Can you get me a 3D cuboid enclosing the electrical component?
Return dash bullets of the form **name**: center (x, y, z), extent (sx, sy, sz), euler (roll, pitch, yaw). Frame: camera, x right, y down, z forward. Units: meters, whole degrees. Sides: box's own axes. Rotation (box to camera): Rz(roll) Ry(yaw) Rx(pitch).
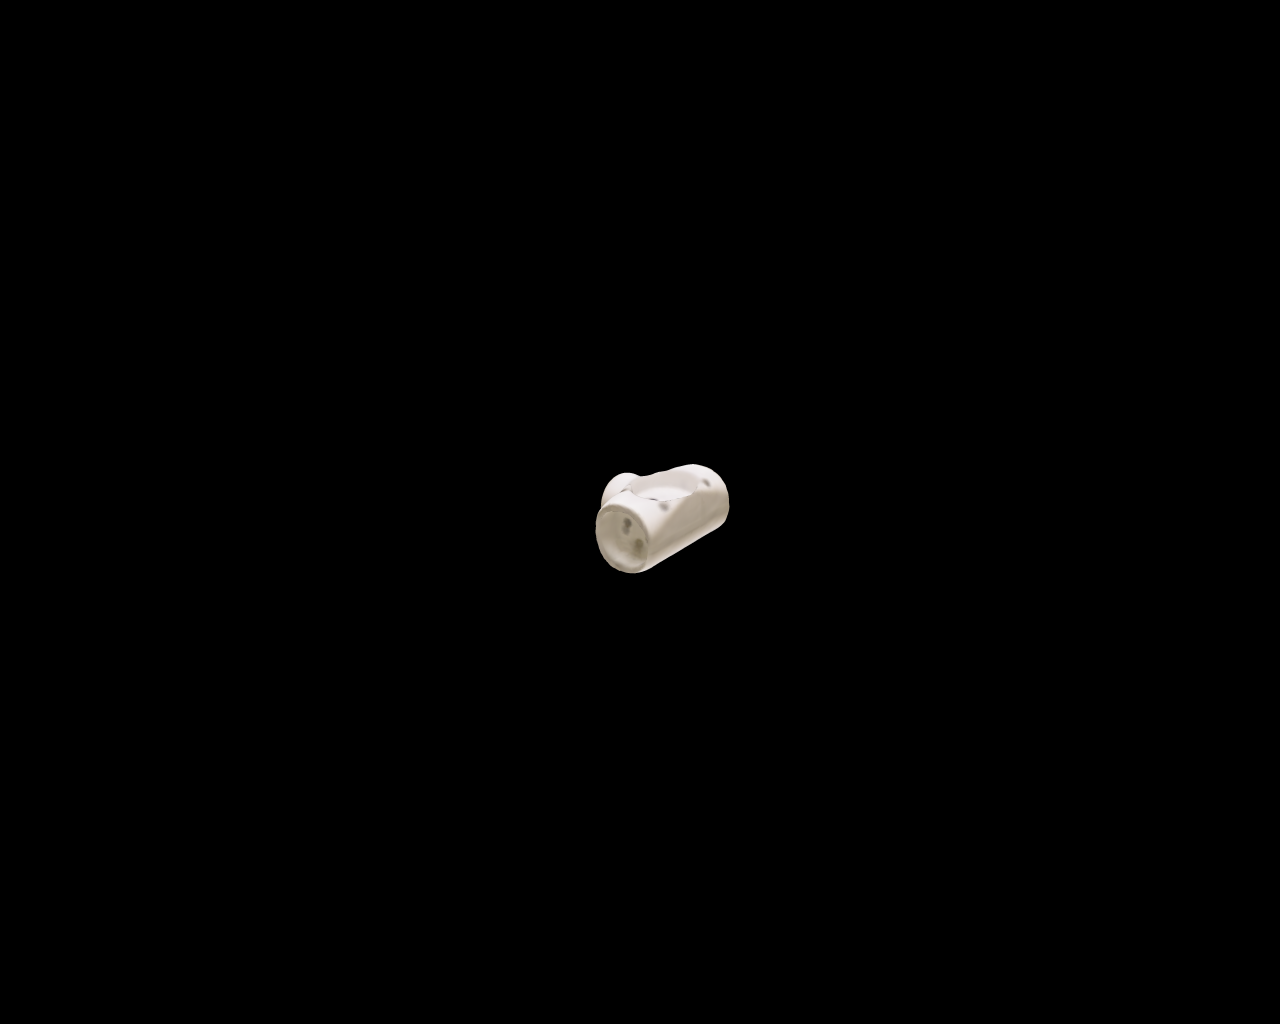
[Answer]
- **electrical component**: center (0.001, -0.003, 0.650), extent (0.079, 0.044, 0.077), euler (21, 33, 36)
